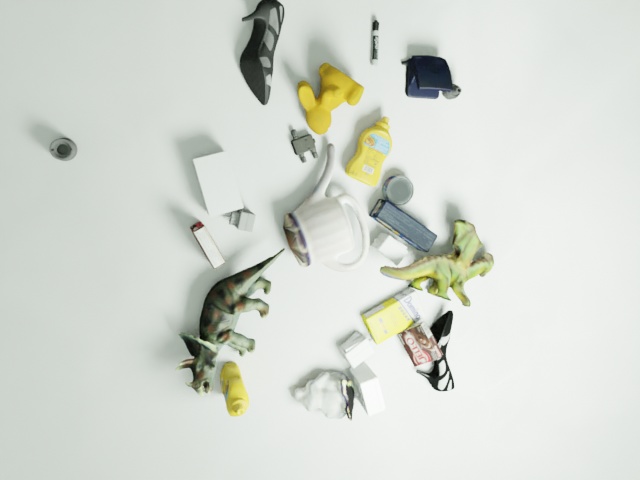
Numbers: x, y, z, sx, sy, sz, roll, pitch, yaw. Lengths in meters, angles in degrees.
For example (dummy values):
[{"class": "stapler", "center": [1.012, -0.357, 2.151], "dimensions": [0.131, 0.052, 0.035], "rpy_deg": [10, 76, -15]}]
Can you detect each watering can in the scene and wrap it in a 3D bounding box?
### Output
[{"class": "watering can", "center": [0.004, -0.070, 1.385], "dimensions": [0.225, 0.104, 0.347], "rpy_deg": [-20, 92, -14]}]

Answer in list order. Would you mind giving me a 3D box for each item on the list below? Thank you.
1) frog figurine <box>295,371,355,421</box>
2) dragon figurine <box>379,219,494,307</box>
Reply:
[{"class": "frog figurine", "center": [0.014, 0.443, 1.465], "dimensions": [0.159, 0.125, 0.135], "rpy_deg": [-8, 113, 20]}, {"class": "dragon figurine", "center": [0.366, 0.052, 1.488], "dimensions": [0.407, 0.123, 0.243], "rpy_deg": [23, 89, -34]}]
